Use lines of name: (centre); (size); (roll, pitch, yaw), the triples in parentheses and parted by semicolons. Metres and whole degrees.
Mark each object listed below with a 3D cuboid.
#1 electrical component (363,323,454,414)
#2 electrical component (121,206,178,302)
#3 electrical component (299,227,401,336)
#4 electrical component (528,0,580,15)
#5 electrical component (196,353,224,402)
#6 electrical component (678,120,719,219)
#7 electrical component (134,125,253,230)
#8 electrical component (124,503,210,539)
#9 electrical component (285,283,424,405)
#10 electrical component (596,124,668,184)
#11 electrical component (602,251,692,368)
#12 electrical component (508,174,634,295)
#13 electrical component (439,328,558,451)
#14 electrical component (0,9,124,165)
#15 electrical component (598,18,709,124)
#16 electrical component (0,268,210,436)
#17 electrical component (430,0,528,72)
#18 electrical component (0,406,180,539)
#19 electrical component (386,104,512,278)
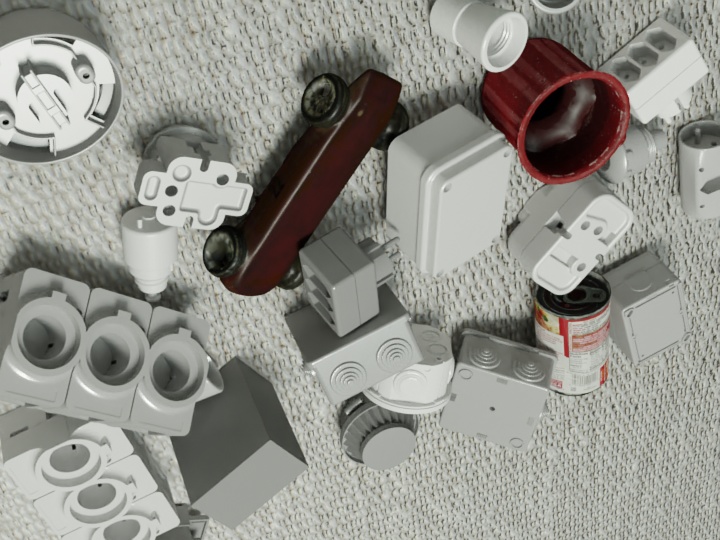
electrical component: (0.042, 0.084, 0.926); (0.080, 0.080, 0.051); (-4, 119, -22)
electrical component: (-0.154, -0.011, 0.793); (0.040, 0.040, 0.078); (-9, 127, -19)
electrical component: (0.000, 0.000, 0.825); (0.077, 0.047, 0.065); (-31, 147, -18)
electrical component: (0.128, -0.207, 0.761); (0.044, 0.065, 0.044); (-4, 110, -10)
electrical component: (-0.150, 0.096, 0.874); (0.065, 0.044, 0.044); (-33, 131, 7)
electrical component: (0.319, -0.094, 0.943); (0.079, 0.043, 0.077); (-23, 130, -8)
electrical component: (-0.121, -0.067, 0.756); (0.078, 0.057, 0.058); (6, 120, -27)
electrical component: (-0.185, 0.279, 0.976); (0.079, 0.063, 0.121); (3, 122, -26)
electrical component: (-0.004, 0.055, 0.873); (0.100, 0.099, 0.048); (-27, 118, -5)
electrical component: (0.227, -0.102, 0.898); (0.062, 0.048, 0.048); (-19, 130, -20)
electrical component: (0.264, 0.039, 1.004); (0.062, 0.061, 0.096); (-28, 131, -3)
electrical component: (0.175, -0.036, 0.911); (0.054, 0.059, 0.095); (28, 109, -37)
electrical component: (0.123, 0.110, 0.971); (0.100, 0.048, 0.099); (16, 129, 5)
electrical component: (-0.201, -0.114, 0.681); (0.099, 0.064, 0.099); (-12, 128, -16)
electrical component: (0.243, -0.149, 0.867); (0.066, 0.047, 0.077); (-40, 130, 8)
electrical component: (-0.192, 0.063, 0.788); (0.150, 0.062, 0.089); (20, 71, -34)
electrical component: (0.081, -0.173, 0.764); (0.044, 0.065, 0.044); (-26, 135, -29)
electrical component: (-0.219, 0.169, 0.881); (0.089, 0.061, 0.150); (-25, 130, -6)
electrical component: (0.067, -0.058, 0.822); (0.078, 0.057, 0.113); (-31, 146, -24)
